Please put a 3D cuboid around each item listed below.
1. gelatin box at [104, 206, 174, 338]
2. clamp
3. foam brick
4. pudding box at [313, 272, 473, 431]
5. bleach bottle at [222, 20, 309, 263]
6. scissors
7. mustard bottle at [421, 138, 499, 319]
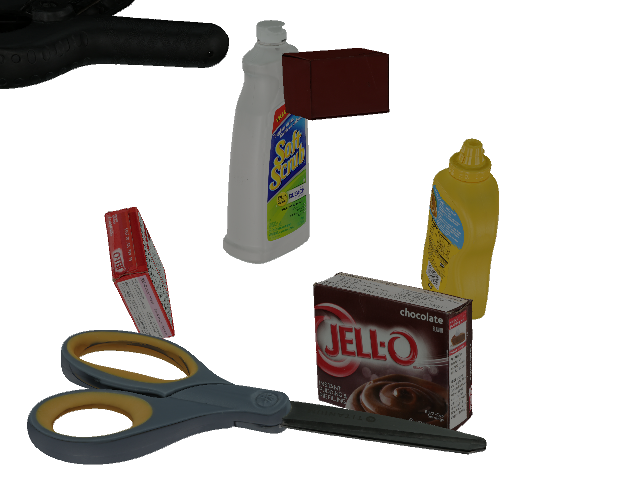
[{"bbox_3d":[-0.146,0.028,0.861,0.030,0.073,0.089,-16,-41,-1],"label":"gelatin box"},{"bbox_3d":[-0.150,-0.122,0.603,0.171,0.039,0.120,-10,30,-26],"label":"clamp"},{"bbox_3d":[0.013,-0.133,0.904,0.078,0.051,0.053,-9,19,-26],"label":"foam brick"},{"bbox_3d":[0.049,0.076,0.737,0.114,0.090,0.039,9,21,34],"label":"pudding box"},{"bbox_3d":[-0.058,-0.107,1.145,0.068,0.251,0.102,21,32,36],"label":"bleach bottle"},{"bbox_3d":[-0.039,0.082,0.461,0.202,0.016,0.096,15,31,24],"label":"scissors"},{"bbox_3d":[0.144,-0.017,1.085,0.058,0.192,0.096,-9,38,-15],"label":"mustard bottle"}]
